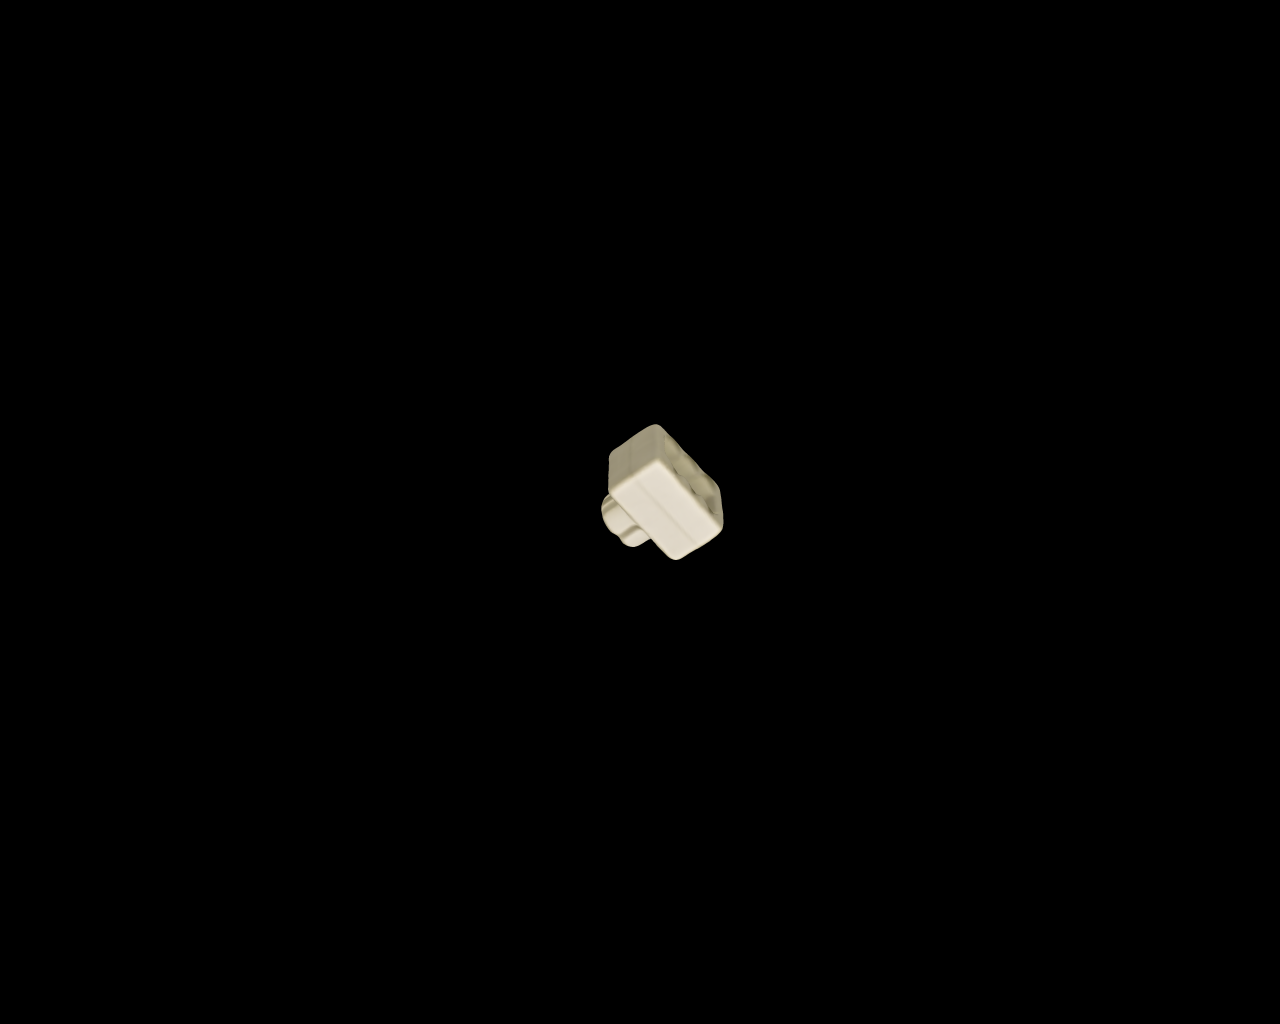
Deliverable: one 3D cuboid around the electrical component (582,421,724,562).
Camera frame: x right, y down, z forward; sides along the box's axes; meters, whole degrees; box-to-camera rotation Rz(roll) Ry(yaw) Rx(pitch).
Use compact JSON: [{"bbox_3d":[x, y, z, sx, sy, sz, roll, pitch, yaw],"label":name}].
[{"bbox_3d":[0.001,-0.003,0.650,0.076,0.065,0.047,-33,28,20],"label":"electrical component"}]
